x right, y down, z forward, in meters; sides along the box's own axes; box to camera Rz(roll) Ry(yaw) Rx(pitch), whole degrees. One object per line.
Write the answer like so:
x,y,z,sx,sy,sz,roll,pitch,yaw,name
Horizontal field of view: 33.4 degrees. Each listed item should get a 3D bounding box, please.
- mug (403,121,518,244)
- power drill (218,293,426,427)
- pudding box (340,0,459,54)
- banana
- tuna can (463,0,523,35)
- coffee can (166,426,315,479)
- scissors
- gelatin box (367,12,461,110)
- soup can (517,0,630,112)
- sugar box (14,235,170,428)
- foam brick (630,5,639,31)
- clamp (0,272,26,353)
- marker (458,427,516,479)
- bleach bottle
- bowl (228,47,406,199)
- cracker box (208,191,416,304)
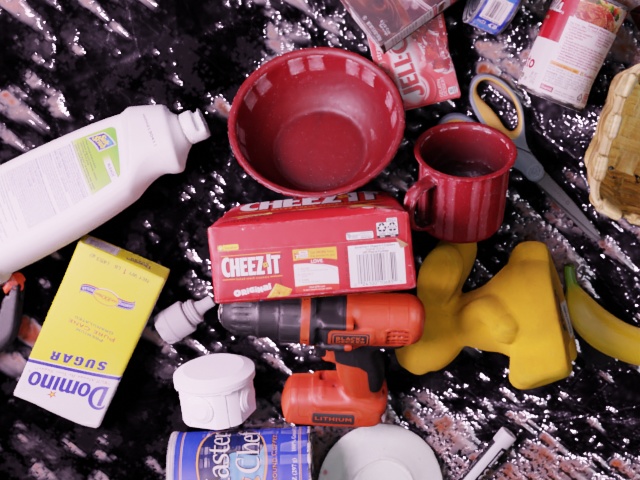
0.123,-0.046,0.983,0.117,0.093,0.081,-30,137,-30,mug
0.000,0.109,1.003,0.184,0.057,0.188,3,144,1,power drill
0.059,-0.239,0.965,0.090,0.039,0.113,-36,83,3,pudding box
0.321,0.092,1.059,0.197,0.037,0.070,23,102,-5,banana
0.163,-0.229,0.961,0.033,0.086,0.086,23,102,-7,tuna can
-0.076,0.240,1.062,0.140,0.103,0.103,-3,103,1,coffee can
0.186,-0.064,1.035,0.096,0.016,0.201,-28,101,8,scissors
0.087,-0.169,1.003,0.073,0.030,0.089,-13,102,4,gelatin box
0.232,-0.177,0.982,0.068,0.068,0.102,21,103,-4,soup can
-0.226,0.092,1.058,0.093,0.048,0.176,24,101,-5,sugar box
0.327,-0.198,0.972,0.051,0.078,0.053,-31,103,7,foam brick
-0.350,0.105,1.065,0.171,0.039,0.120,-37,101,8,clamp
0.157,0.244,1.104,0.020,0.020,0.121,37,101,-8,marker
-0.220,-0.053,1.010,0.251,0.068,0.102,-24,80,4,bleach bottle
-0.002,-0.097,0.985,0.162,0.055,0.162,-2,64,4,bowl
-0.006,0.001,0.948,0.164,0.213,0.072,-5,97,1,cracker box
